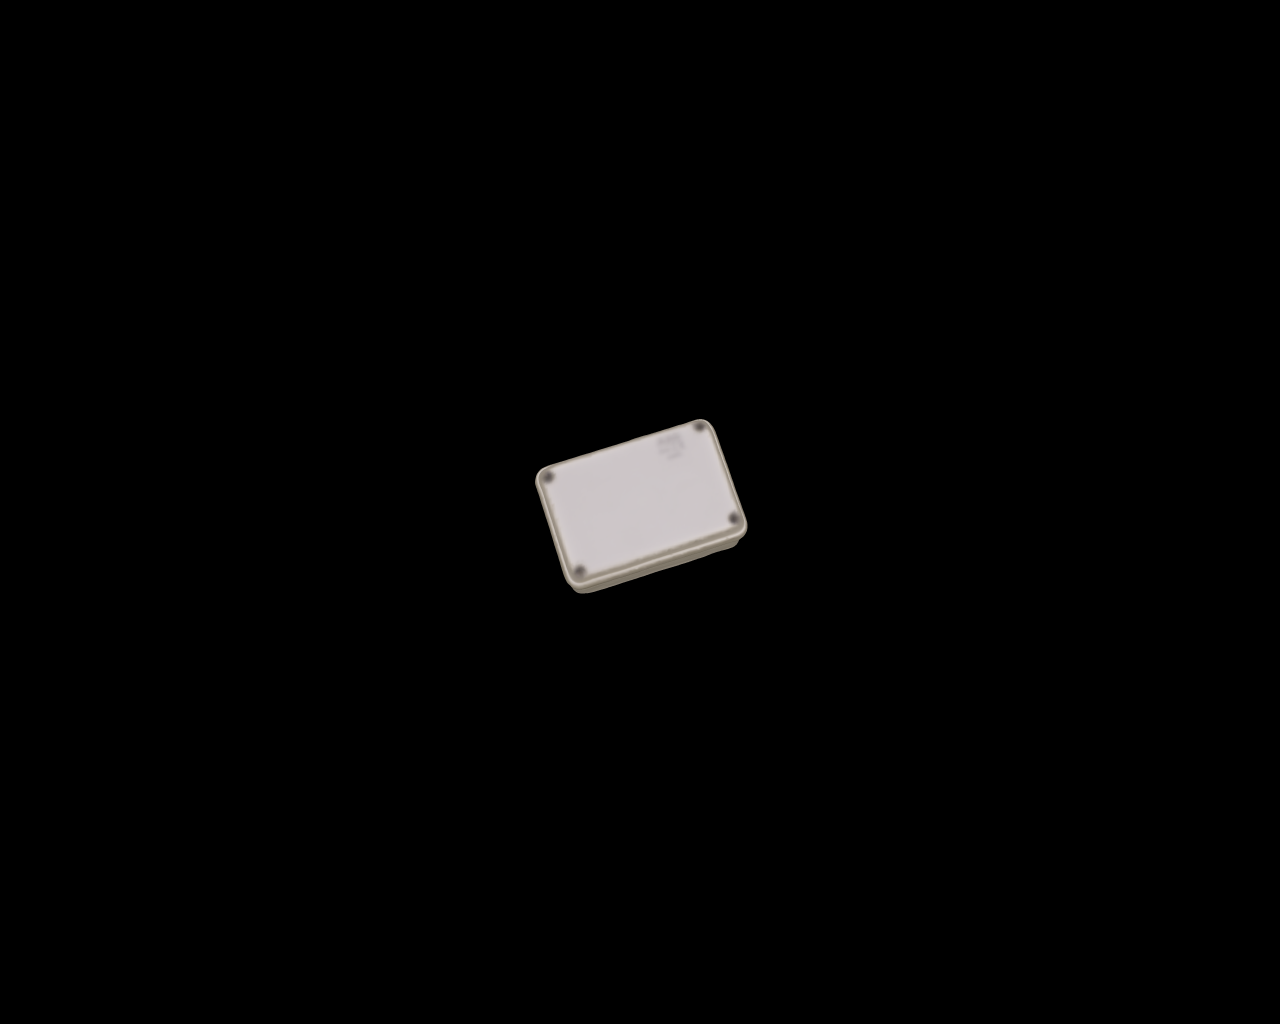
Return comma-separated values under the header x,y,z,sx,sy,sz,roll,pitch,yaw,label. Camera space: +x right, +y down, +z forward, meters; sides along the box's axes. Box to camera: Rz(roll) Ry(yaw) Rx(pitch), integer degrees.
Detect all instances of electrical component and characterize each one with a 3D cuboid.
x,y,z,sx,sy,sz,roll,pitch,yaw,label
0.001,-0.003,0.650,0.113,0.078,0.057,-18,-11,-4,electrical component
